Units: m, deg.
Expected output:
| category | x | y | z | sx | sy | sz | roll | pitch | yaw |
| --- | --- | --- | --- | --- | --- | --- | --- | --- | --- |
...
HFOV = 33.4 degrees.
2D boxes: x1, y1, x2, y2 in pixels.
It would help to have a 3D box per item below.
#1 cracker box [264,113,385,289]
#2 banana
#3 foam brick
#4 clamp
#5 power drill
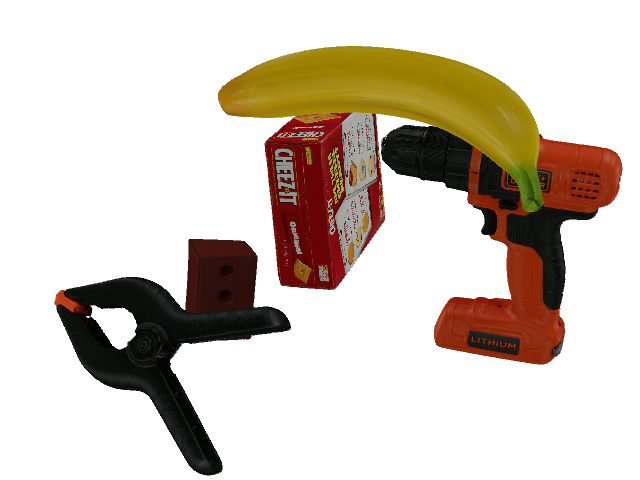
| category | x | y | z | sx | sy | sz | roll | pitch | yaw |
| --- | --- | --- | --- | --- | --- | --- | --- | --- | --- |
| cracker box | 0.009 | -0.062 | 1.184 | 0.072 | 0.164 | 0.213 | 1 | 22 | 19 |
| banana | 0.040 | -0.077 | 0.593 | 0.198 | 0.069 | 0.037 | 19 | -31 | 21 |
| foam brick | -0.088 | 0.042 | 0.934 | 0.053 | 0.078 | 0.051 | 0 | 15 | -17 |
| clamp | -0.114 | 0.085 | 0.740 | 0.172 | 0.120 | 0.039 | 15 | -13 | 22 |
| power drill | 0.134 | 0.001 | 0.851 | 0.184 | 0.188 | 0.057 | 10 | 29 | 16 |
